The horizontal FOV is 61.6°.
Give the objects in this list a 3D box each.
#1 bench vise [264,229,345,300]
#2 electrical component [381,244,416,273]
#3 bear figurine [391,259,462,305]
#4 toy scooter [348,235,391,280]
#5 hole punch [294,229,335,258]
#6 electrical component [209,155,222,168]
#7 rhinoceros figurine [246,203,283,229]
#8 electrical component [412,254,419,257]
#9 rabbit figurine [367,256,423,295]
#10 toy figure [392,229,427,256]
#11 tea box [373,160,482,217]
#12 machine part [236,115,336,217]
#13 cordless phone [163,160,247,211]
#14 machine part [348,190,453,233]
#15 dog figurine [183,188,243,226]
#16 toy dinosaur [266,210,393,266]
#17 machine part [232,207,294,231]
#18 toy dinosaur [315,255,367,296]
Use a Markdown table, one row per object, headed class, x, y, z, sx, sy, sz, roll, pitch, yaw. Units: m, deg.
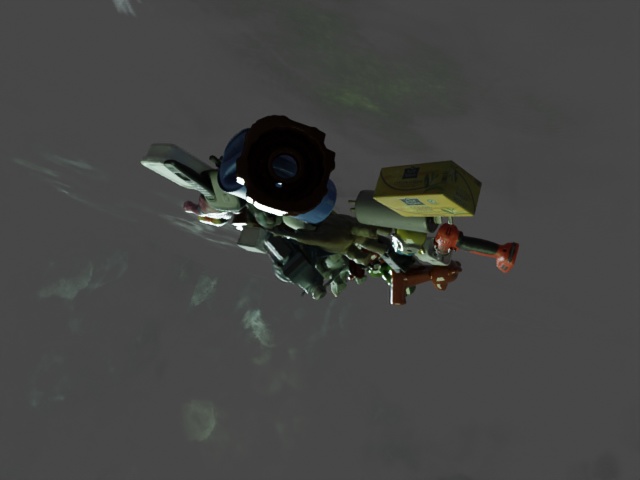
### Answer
| class | x | y | z | sx | sy | sz | roll | pitch | yaw |
| --- | --- | --- | --- | --- | --- | --- | --- | --- | --- |
| bench vise | -0.037 | 0.072 | 1.352 | 0.224 | 0.129 | 0.240 | 35 | 175 | 26 |
| electrical component | 0.203 | 0.048 | 1.455 | 0.075 | 0.048 | 0.119 | 46 | 170 | -8 |
| bear figurine | 0.303 | 0.114 | 1.528 | 0.196 | 0.131 | 0.120 | 1 | -170 | 8 |
| toy scooter | 0.135 | 0.056 | 1.579 | 0.075 | 0.135 | 0.184 | 25 | 165 | -28 |
| hole punch | -0.003 | -0.005 | 1.494 | 0.116 | 0.142 | 0.092 | -11 | -177 | -26 |
| electrical component | -0.218 | -0.177 | 1.292 | 0.063 | 0.021 | 0.094 | 10 | 167 | 37 |
| rhinoceros figurine | -0.157 | -0.091 | 1.403 | 0.073 | 0.112 | 0.190 | -17 | 142 | 17 |
| electrical component | 0.255 | 0.031 | 1.481 | 0.078 | 0.045 | 0.102 | 30 | 173 | 9 |
| rabbit figurine | 0.206 | 0.092 | 1.673 | 0.170 | 0.121 | 0.159 | 3 | 155 | 44 |
| toy figure | 0.214 | -0.008 | 1.302 | 0.082 | 0.089 | 0.180 | 2 | 175 | 8 |
| tea box | 0.192 | -0.089 | 0.976 | 0.098 | 0.068 | 0.170 | 25 | 167 | -34 |
| machine part | -0.062 | -0.126 | 0.940 | 0.179 | 0.179 | 0.056 | 19 | 169 | -7 |
| cordless phone | -0.265 | -0.144 | 1.264 | 0.147 | 0.088 | 0.184 | 8 | 161 | 47 |
| machine part | 0.162 | -0.062 | 1.129 | 0.244 | 0.079 | 0.079 | 10 | 166 | 36 |
| dog figurine | -0.267 | -0.105 | 1.497 | 0.219 | 0.108 | 0.191 | 4 | 160 | 39 |
| toy dinosaur | 0.044 | -0.014 | 1.313 | 0.199 | 0.105 | 0.471 | 17 | -173 | 23 |
| machine part | -0.143 | -0.051 | 1.616 | 0.201 | 0.087 | 0.202 | 26 | 167 | -34 |
| toy dinosaur | 0.030 | 0.048 | 1.733 | 0.192 | 0.131 | 0.404 | 54 | 179 | 42 |
